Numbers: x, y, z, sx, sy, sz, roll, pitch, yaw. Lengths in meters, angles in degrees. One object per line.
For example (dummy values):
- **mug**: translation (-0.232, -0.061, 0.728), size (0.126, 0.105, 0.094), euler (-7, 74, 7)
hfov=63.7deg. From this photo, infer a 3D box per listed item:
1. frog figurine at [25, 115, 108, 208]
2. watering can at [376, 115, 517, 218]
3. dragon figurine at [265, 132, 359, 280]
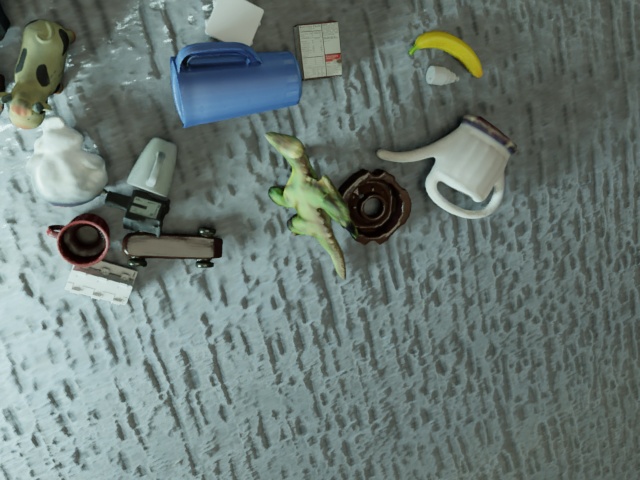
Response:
- **frog figurine**: translation (-0.470, -0.146, 0.956), size (0.137, 0.125, 0.156), euler (4, 117, 2)
- **watering can**: translation (0.312, -0.189, 1.188), size (0.345, 0.105, 0.224), euler (29, 94, -22)
- **dragon figurine**: translation (0.003, -0.053, 1.062), size (0.123, 0.245, 0.405), euler (-36, 110, -9)
